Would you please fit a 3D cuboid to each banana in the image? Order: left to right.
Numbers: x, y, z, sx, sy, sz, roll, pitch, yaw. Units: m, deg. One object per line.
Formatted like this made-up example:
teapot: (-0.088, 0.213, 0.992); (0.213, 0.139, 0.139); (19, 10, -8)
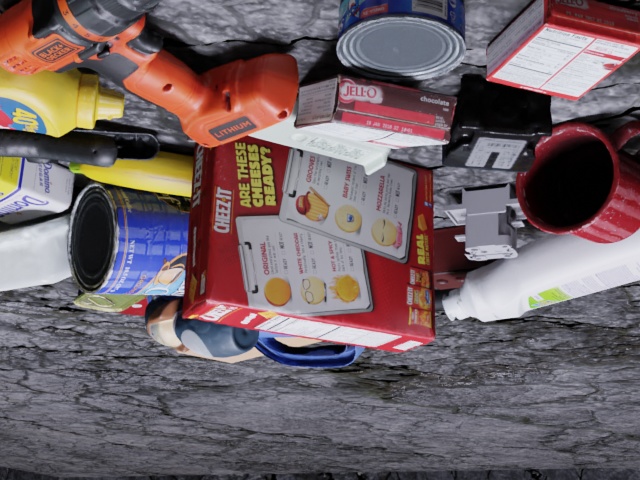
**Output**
banana: (-0.129, -0.061, 0.967); (0.197, 0.037, 0.069); (9, -171, -8)

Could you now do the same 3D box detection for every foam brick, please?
foam brick: (0.149, 0.018, 1.124); (0.078, 0.051, 0.052); (-9, 158, 31)

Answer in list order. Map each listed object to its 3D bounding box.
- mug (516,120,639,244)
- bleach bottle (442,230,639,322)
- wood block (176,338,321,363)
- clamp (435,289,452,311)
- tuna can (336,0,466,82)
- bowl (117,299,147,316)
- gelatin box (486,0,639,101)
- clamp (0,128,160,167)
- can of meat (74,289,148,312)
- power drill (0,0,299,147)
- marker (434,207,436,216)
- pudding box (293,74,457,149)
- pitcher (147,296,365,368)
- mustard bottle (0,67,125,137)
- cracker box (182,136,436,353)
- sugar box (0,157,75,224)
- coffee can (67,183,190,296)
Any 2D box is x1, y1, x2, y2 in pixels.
mug: (0.231, -0.051, 0.880); (0.081, 0.093, 0.117); (16, 122, -46)
bleach bottle: (0.233, 0.024, 1.025); (0.251, 0.068, 0.102); (-21, 153, 23)
wood block: (-0.078, 0.085, 1.293); (0.090, 0.090, 0.207); (17, 155, -37)
clamp: (0.104, 0.077, 1.267); (0.165, 0.036, 0.209); (-16, 170, 37)
tuna can: (0.054, -0.140, 0.710); (0.086, 0.034, 0.086); (2, 161, 1)
bowl: (-0.217, 0.053, 1.272); (0.162, 0.055, 0.162); (3, 161, 1)
gelatin box: (0.165, -0.132, 0.725); (0.073, 0.030, 0.089); (10, 160, -15)
clamp: (-0.221, -0.082, 0.892); (0.172, 0.039, 0.120); (9, -177, 17)
can of meat: (-0.221, 0.024, 1.145); (0.057, 0.084, 0.102); (13, 158, -28)
power drill: (-0.105, -0.131, 0.727); (0.185, 0.057, 0.187); (-11, 154, 44)
marker: (0.083, -0.012, 1.096); (0.020, 0.020, 0.121); (10, 159, -20)
pudding box: (0.037, -0.094, 0.787); (0.090, 0.039, 0.114); (9, 179, -16)
pitcher: (-0.064, 0.053, 1.124); (0.243, 0.149, 0.144); (-10, 158, 41)
mustard bottle: (-0.243, -0.112, 0.794); (0.191, 0.058, 0.096); (6, 167, -10)
cracker box: (-0.006, 0.001, 0.928); (0.213, 0.164, 0.072); (11, 157, -24)
sugar box: (-0.319, -0.063, 0.966); (0.094, 0.048, 0.176); (-11, 155, 35)
coffee can: (-0.153, 0.002, 1.009); (0.140, 0.103, 0.103); (4, 164, -37)
